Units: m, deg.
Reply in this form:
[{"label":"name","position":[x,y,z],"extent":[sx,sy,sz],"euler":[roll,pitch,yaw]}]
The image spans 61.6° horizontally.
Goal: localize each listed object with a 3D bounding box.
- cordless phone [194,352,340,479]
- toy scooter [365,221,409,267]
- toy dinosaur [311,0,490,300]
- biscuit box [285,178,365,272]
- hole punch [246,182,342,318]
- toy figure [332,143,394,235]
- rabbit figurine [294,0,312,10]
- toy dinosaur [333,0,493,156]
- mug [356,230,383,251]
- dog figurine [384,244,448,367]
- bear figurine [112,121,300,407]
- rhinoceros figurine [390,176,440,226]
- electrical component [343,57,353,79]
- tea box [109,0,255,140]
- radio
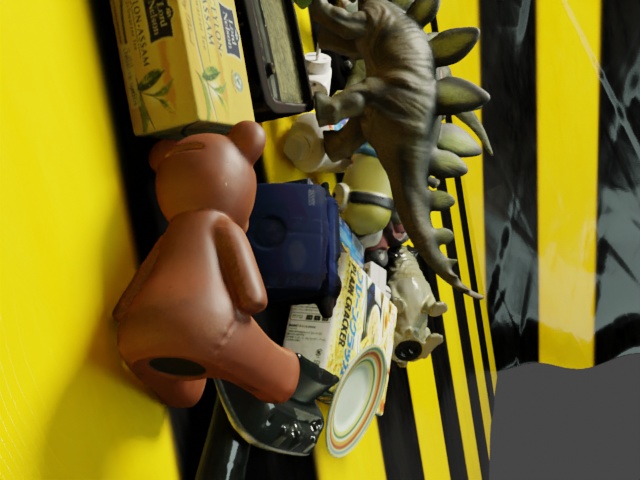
[{"label":"cordless phone","position":[-0.056,0.193,0.487],"extent":[0.146,0.089,0.184],"euler":[49,50,-57]},{"label":"toy scooter","position":[0.107,-0.039,0.958],"extent":[0.184,0.075,0.135],"euler":[-42,120,-59]},{"label":"toy dinosaur","position":[0.094,-0.159,0.634],"extent":[0.105,0.199,0.471],"euler":[30,54,-77]},{"label":"biscuit box","position":[-0.001,-0.002,0.686],"extent":[0.202,0.063,0.059],"euler":[47,40,-56]},{"label":"hole punch","position":[-0.045,0.004,0.520],"extent":[0.092,0.116,0.142],"euler":[33,52,-52]},{"label":"toy figure","position":[0.077,-0.095,0.748],"extent":[0.180,0.089,0.082],"euler":[-63,153,-11]},{"label":"rabbit figurine","position":[0.000,-0.438,0.765],"extent":[0.121,0.159,0.170],"euler":[50,22,-36]},{"label":"toy dinosaur","position":[0.153,-0.291,0.927],"extent":[0.404,0.131,0.192],"euler":[21,72,-31]},{"label":"mug","position":[0.063,-0.013,0.832],"extent":[0.107,0.081,0.109],"euler":[33,56,-69]},{"label":"dog figurine","position":[0.152,0.117,0.999],"extent":[0.191,0.121,0.172],"euler":[-96,-156,-62]},{"label":"bear figurine","position":[-0.084,0.014,0.413],"extent":[0.131,0.120,0.196],"euler":[60,25,-50]},{"label":"rhinoceros figurine","position":[0.137,-0.106,0.909],"extent":[0.112,0.073,0.190],"euler":[40,38,-6]},{"label":"electrical component","position":[0.064,-0.323,1.017],"extent":[0.094,0.021,0.063],"euler":[33,52,-61]},{"label":"tea box","position":[-0.117,-0.173,0.455],"extent":[0.098,0.068,0.169],"euler":[-22,102,-67]},{"label":"radio","position":[-0.080,-0.239,0.562],"extent":[0.131,0.073,0.229],"euler":[-40,119,-65]}]
